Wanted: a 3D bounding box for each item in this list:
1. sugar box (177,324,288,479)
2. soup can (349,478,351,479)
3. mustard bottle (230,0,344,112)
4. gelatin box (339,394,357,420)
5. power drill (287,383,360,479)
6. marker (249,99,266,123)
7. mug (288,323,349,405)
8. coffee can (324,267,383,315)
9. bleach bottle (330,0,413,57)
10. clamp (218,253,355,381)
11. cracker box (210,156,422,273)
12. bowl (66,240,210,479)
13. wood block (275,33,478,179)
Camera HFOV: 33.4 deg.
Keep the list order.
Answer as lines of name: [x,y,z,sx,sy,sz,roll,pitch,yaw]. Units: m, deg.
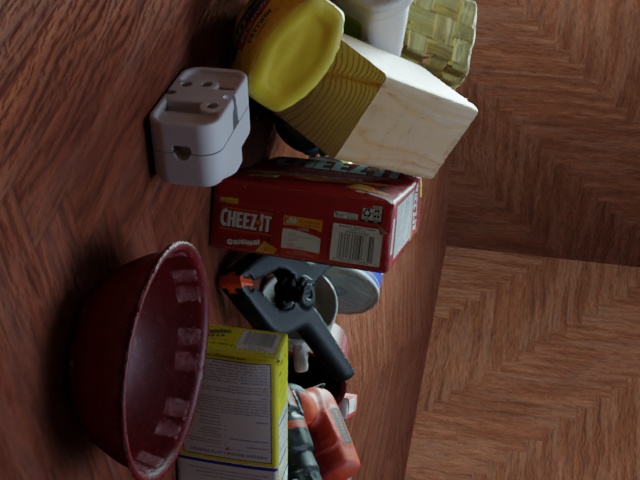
sugar box: [-0.075,0.159,0.913,0.048,0.093,0.176,-65,159,-59]
soup can: [-0.019,0.283,1.256,0.068,0.102,0.068,6,90,-79]
mustard bottle: [-0.036,-0.173,0.906,0.096,0.058,0.192,-56,-160,10]
gelatin box: [-0.003,0.202,1.326,0.073,0.089,0.030,26,69,-79]
power drill: [-0.018,0.195,1.066,0.184,0.057,0.187,67,9,27]
marker: [-0.036,-0.160,0.989,0.121,0.020,0.020,-56,176,16]
mug: [-0.017,0.136,1.256,0.117,0.093,0.081,50,27,-21]
coffee can: [0.037,0.011,1.389,0.103,0.103,0.140,82,17,-52]
bleach bottle: [0.042,-0.179,1.128,0.068,0.103,0.251,-32,149,-23]
clamp: [-0.022,0.063,1.060,0.209,0.036,0.164,3,83,-55]
cracker box: [0.004,-0.032,1.026,0.213,0.164,0.072,-41,138,-74]
bowl: [-0.123,0.077,0.707,0.162,0.055,0.162,7,90,-79]
wood block: [0.056,-0.126,1.016,0.090,0.091,0.205,-56,154,16]
